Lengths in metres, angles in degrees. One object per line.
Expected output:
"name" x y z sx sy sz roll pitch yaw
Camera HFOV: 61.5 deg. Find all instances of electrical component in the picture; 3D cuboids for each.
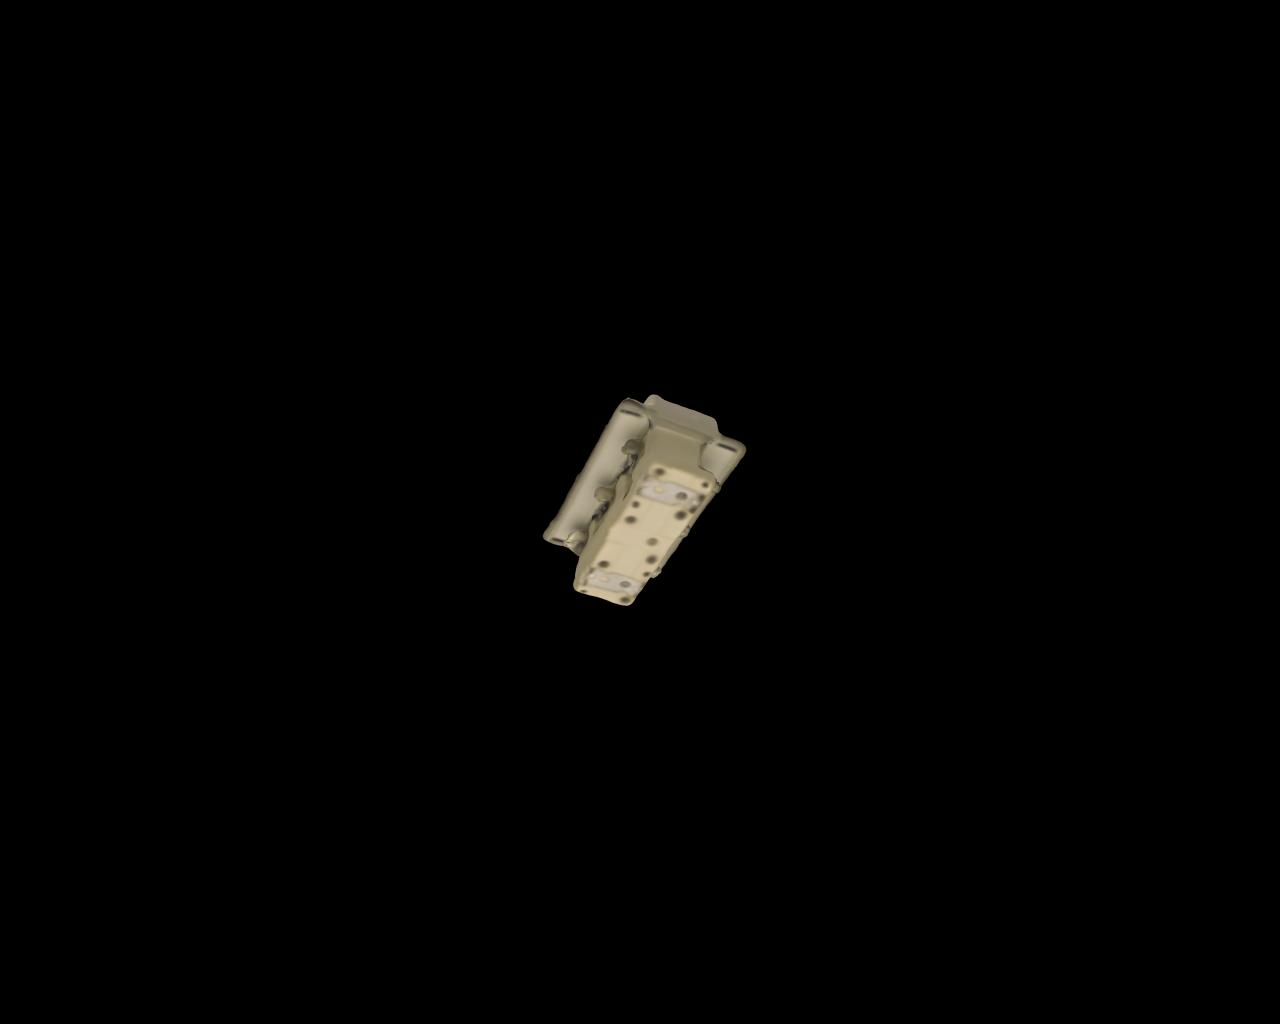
"electrical component" 0.001 -0.003 0.650 0.079 0.063 0.121 20 -50 -17
